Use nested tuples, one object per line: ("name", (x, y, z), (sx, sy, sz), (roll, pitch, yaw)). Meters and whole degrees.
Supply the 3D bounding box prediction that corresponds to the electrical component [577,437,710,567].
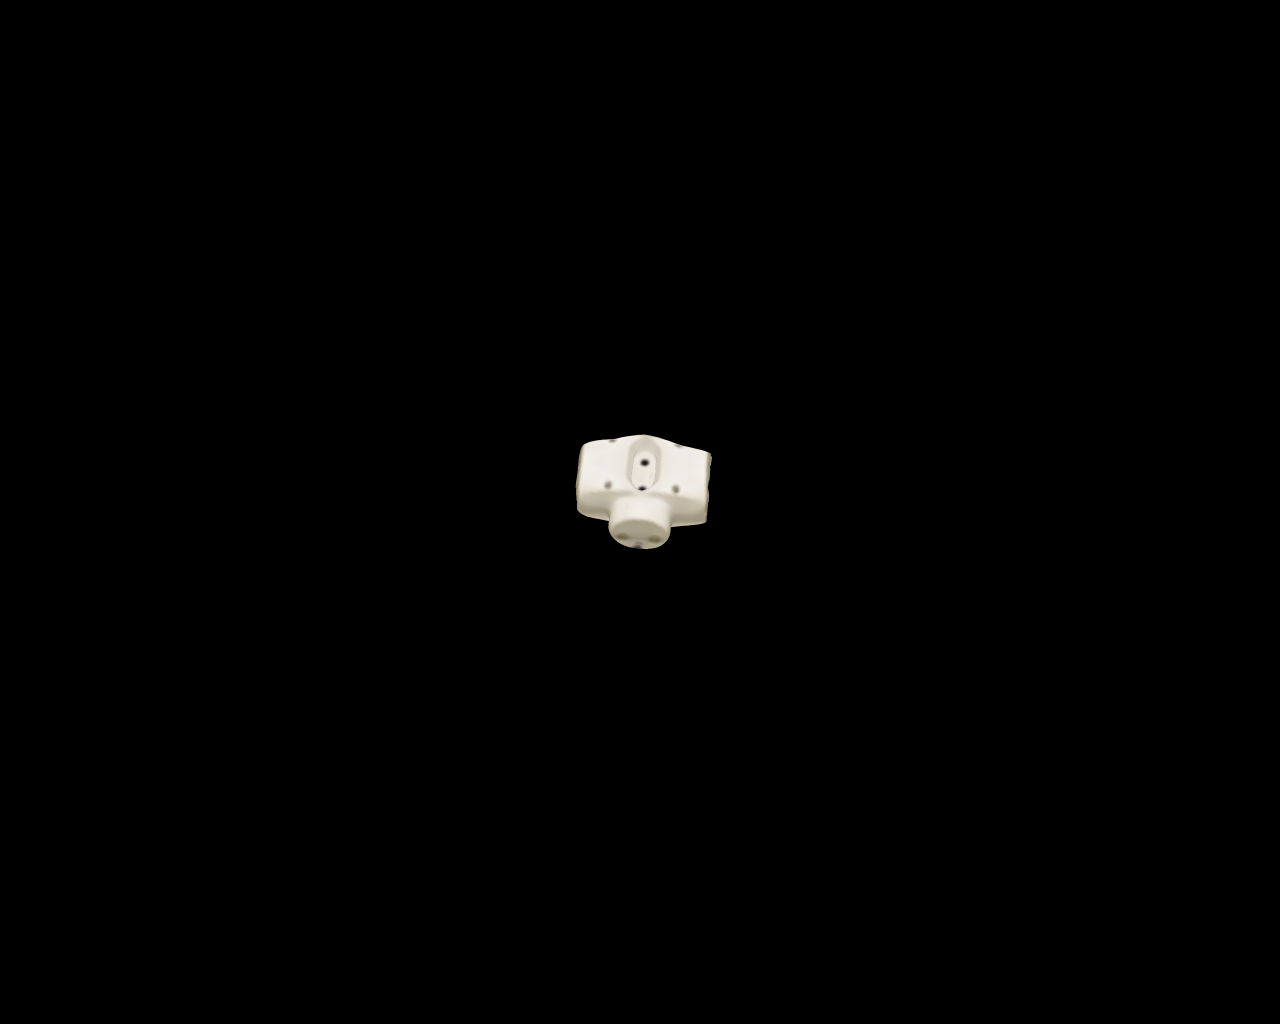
("electrical component", (0.001, -0.003, 0.650), (0.077, 0.079, 0.043), (5, -31, 3))
